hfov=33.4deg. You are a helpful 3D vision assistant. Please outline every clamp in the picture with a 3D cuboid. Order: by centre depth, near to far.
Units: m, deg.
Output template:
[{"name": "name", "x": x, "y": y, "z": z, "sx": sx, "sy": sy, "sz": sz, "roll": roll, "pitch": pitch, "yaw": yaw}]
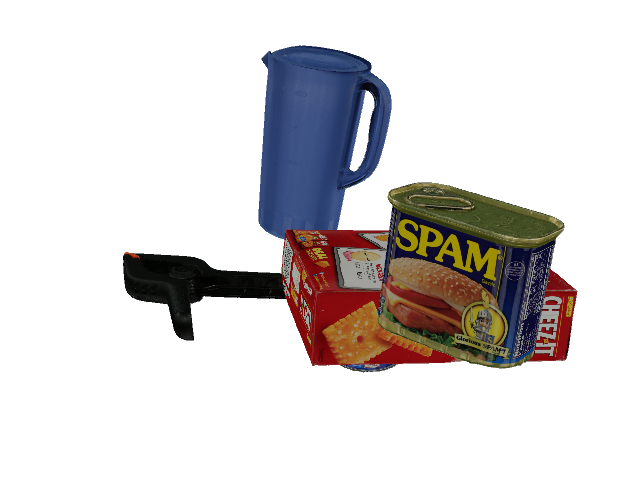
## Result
[{"name": "clamp", "x": -0.140, "y": 0.049, "z": 1.084, "sx": 0.210, "sy": 0.036, "sz": 0.164, "roll": 12, "pitch": 21, "yaw": 35}]

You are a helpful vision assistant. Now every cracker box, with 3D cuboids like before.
[{"name": "cracker box", "x": 0.083, "y": 0.046, "z": 0.908, "sx": 0.213, "sy": 0.072, "sz": 0.164, "roll": 1, "pitch": 17, "yaw": -11}]

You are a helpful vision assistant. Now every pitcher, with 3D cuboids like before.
[{"name": "pitcher", "x": -0.006, "y": -0.122, "z": 1.384, "sx": 0.144, "sy": 0.243, "sz": 0.149, "roll": 1, "pitch": 23, "yaw": -17}]

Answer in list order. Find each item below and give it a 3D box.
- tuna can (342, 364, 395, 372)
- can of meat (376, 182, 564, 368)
[{"name": "tuna can", "x": 0.050, "y": 0.104, "z": 1.157, "sx": 0.086, "sy": 0.034, "sz": 0.086, "roll": 0, "pitch": 29, "yaw": 0}, {"name": "can of meat", "x": 0.085, "y": 0.020, "z": 0.633, "sx": 0.102, "sy": 0.084, "sz": 0.057, "roll": 20, "pitch": 24, "yaw": 33}]
